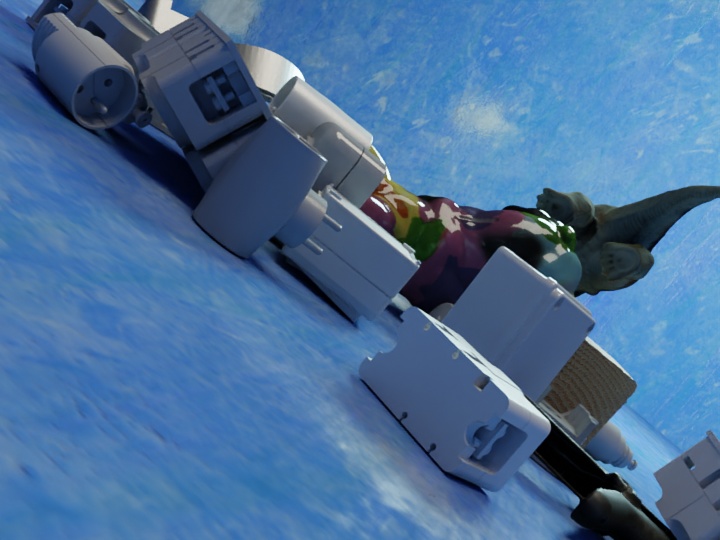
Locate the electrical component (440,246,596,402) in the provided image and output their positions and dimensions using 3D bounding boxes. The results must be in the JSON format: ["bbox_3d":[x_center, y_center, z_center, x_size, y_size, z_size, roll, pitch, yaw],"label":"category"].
[{"bbox_3d":[0.100,0.051,0.745,0.056,0.108,0.109,40,5,28],"label":"electrical component"}]

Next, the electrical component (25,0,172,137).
[{"bbox_3d":[-0.171,-0.164,0.900,0.105,0.060,0.186,44,7,35],"label":"electrical component"}]

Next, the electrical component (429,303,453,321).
[{"bbox_3d":[0.088,0.061,0.924,0.078,0.040,0.040,37,7,-27],"label":"electrical component"}]

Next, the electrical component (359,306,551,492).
[{"bbox_3d":[0.052,0.070,0.579,0.056,0.050,0.089,33,9,-47],"label":"electrical component"}]

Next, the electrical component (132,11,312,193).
[{"bbox_3d":[-0.101,-0.109,0.742,0.105,0.060,0.186,62,-4,-23],"label":"electrical component"}]

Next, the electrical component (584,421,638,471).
[{"bbox_3d":[0.243,0.172,1.064,0.078,0.040,0.040,38,6,-14],"label":"electrical component"}]

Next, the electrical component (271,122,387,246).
[{"bbox_3d":[-0.034,-0.060,0.802,0.059,0.095,0.053,38,6,-18],"label":"electrical component"}]

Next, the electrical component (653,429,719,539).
[{"bbox_3d":[0.261,0.200,0.692,0.105,0.060,0.186,49,11,-18],"label":"electrical component"}]

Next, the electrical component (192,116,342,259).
[{"bbox_3d":[-0.047,-0.040,0.653,0.079,0.077,0.043,38,6,-23],"label":"electrical component"}]

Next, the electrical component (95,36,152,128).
[{"bbox_3d":[-0.164,-0.120,0.703,0.078,0.040,0.040,42,6,23],"label":"electrical component"}]

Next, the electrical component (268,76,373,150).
[{"bbox_3d":[-0.036,-0.117,0.858,0.077,0.044,0.079,36,9,-20],"label":"electrical component"}]

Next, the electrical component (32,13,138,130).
[{"bbox_3d":[-0.175,-0.124,0.659,0.081,0.043,0.043,43,7,34],"label":"electrical component"}]

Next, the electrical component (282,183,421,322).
[{"bbox_3d":[-0.014,-0.014,0.747,0.096,0.061,0.061,39,6,-7],"label":"electrical component"}]
